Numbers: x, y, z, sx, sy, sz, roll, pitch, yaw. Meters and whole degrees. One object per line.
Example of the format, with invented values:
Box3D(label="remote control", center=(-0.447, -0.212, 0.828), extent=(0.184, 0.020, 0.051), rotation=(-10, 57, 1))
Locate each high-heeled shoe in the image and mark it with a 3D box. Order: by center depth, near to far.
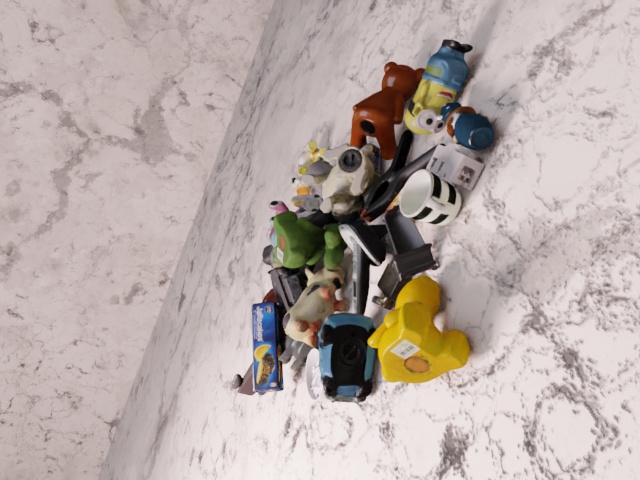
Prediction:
Box3D(label="high-heeled shoe", center=(-0.006, 0.027, 1.327), extent=(0.086, 0.145, 0.248), rotation=(-125, 28, -43))

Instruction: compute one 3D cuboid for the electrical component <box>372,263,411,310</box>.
Box3D(label="electrical component", center=(0.132, 0.075, 0.985), extent=(0.102, 0.045, 0.078), rotation=(-62, 26, 18))

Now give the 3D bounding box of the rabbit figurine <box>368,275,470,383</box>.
Box3D(label="rabbit figurine", center=(0.153, 0.137, 0.846), extent=(0.173, 0.122, 0.162), rotation=(-74, 10, -46))

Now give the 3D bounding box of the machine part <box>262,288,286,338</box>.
Box3D(label="machine part", center=(-0.115, 0.206, 1.404), extent=(0.179, 0.056, 0.179), rotation=(-48, 31, 42))

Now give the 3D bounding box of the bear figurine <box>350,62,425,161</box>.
Box3D(label="bear figurine", center=(0.150, -0.290, 1.171), extent=(0.196, 0.120, 0.131), rotation=(-54, -30, -29))

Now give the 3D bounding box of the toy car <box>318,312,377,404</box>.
Box3D(label="toy car", center=(0.050, 0.219, 1.003), extent=(0.103, 0.109, 0.161), rotation=(111, 161, -78))

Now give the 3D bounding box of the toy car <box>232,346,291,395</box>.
Box3D(label="toy car", center=(-0.149, 0.321, 1.348), extent=(0.202, 0.089, 0.053), rotation=(-57, 28, 31))

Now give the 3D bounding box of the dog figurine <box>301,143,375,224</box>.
Box3D(label="dog figurine", center=(0.072, -0.118, 1.152), extent=(0.172, 0.190, 0.121), rotation=(-30, 71, 18))

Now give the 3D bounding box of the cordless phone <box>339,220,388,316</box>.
Box3D(label="cordless phone", center=(0.081, 0.055, 1.061), extent=(0.146, 0.089, 0.184), rotation=(178, 96, -82))

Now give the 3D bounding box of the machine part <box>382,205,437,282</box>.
Box3D(label="machine part", center=(0.149, 0.001, 0.944), extent=(0.084, 0.039, 0.139), rotation=(-21, 63, 11))

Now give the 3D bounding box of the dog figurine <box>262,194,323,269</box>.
Box3D(label="dog figurine", center=(-0.063, -0.001, 1.409), extent=(0.109, 0.192, 0.219), rotation=(-106, 8, -49))

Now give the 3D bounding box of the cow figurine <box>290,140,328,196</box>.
Box3D(label="cow figurine", center=(-0.041, -0.197, 1.540), extent=(0.167, 0.068, 0.098), rotation=(-68, 18, -4))

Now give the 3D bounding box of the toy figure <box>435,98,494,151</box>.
Box3D(label="toy figure", center=(0.249, -0.198, 0.930), extent=(0.155, 0.064, 0.057), rotation=(-106, 5, -60))

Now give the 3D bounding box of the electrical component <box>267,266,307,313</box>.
Box3D(label="electrical component", center=(-0.071, 0.113, 1.269), extent=(0.115, 0.058, 0.134), rotation=(68, 162, 2))

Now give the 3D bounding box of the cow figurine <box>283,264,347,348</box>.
Box3D(label="cow figurine", center=(-0.008, 0.131, 1.162), extent=(0.127, 0.085, 0.195), rotation=(2, 48, 51))

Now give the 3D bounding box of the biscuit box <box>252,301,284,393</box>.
Box3D(label="biscuit box", center=(-0.122, 0.246, 1.245), extent=(0.062, 0.059, 0.202), rotation=(63, -159, -69))

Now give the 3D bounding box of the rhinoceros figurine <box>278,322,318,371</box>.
Box3D(label="rhinoceros figurine", center=(-0.042, 0.228, 1.207), extent=(0.190, 0.073, 0.112), rotation=(28, 99, 66))

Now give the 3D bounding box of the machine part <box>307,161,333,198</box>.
Box3D(label="machine part", center=(0.023, -0.146, 1.353), extent=(0.079, 0.079, 0.243), rotation=(-64, 23, 13))

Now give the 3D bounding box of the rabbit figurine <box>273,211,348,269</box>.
Box3D(label="rabbit figurine", center=(-0.002, -0.004, 1.189), extent=(0.159, 0.170, 0.121), rotation=(-153, 57, -62))

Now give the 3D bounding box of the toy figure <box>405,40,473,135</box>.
Box3D(label="toy figure", center=(0.225, -0.287, 1.024), extent=(0.089, 0.082, 0.180), rotation=(-92, 20, -74))
